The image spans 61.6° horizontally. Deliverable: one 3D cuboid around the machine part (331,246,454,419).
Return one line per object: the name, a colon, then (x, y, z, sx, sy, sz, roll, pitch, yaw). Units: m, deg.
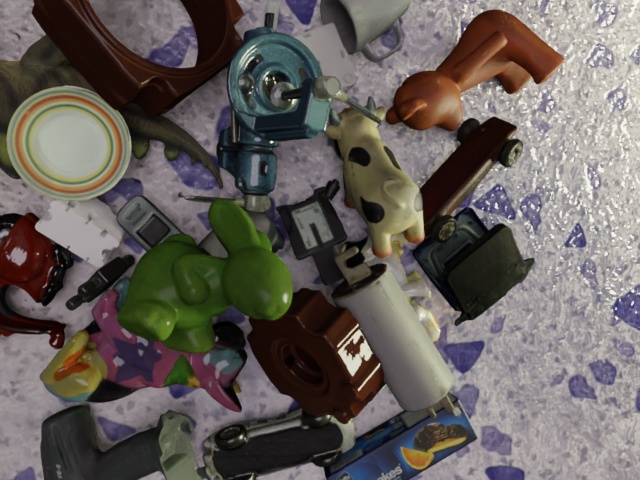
machine part: (0.088, 0.117, 0.648, 0.079, 0.079, 0.243, -34, 100, -5)

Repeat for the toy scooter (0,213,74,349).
toy scooter: (-0.364, 0.064, 0.667, 0.135, 0.075, 0.183, 25, 90, -4)

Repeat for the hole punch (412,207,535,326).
hole punch: (0.202, 0.031, 0.726, 0.142, 0.092, 0.115, -40, 124, -7)

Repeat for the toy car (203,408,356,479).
toy car: (-0.053, 0.267, 0.706, 0.202, 0.056, 0.073, -13, 97, -4)

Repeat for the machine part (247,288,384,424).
machine part: (-0.011, 0.140, 0.654, 0.179, 0.179, 0.056, 53, 51, -3)

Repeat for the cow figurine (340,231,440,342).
cow figurine: (0.094, 0.068, 0.715, 0.098, 0.068, 0.167, -22, 88, 0)

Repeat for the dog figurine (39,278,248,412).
dog figurine: (-0.199, 0.158, 0.668, 0.219, 0.108, 0.191, 37, 85, -7)

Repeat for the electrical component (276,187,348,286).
electrical component: (-0.001, -0.002, 0.692, 0.075, 0.048, 0.119, -27, 87, -1)

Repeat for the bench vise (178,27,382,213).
bench vise: (-0.051, -0.135, 0.603, 0.129, 0.241, 0.223, 15, 90, -31)

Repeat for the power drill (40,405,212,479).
power drill: (-0.241, 0.306, 0.660, 0.207, 0.086, 0.232, -21, 86, 20)

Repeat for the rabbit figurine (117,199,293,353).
rabbit figurine: (-0.101, 0.045, 0.582, 0.170, 0.121, 0.159, -4, 56, 23)

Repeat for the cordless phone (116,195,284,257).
cordless phone: (-0.152, -0.011, 0.686, 0.184, 0.089, 0.146, 42, 86, 0)

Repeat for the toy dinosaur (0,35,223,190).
toy dinosaur: (-0.344, -0.173, 0.662, 0.471, 0.105, 0.198, 11, 96, -9)

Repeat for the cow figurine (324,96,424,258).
cow figurine: (0.062, -0.089, 0.672, 0.085, 0.127, 0.195, -17, 50, -9)

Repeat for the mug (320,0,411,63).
mug: (0.072, -0.297, 0.710, 0.107, 0.081, 0.109, -35, 88, -14)

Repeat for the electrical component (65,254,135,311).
electrical component: (-0.276, 0.052, 0.681, 0.021, 0.094, 0.063, 48, 123, -6)

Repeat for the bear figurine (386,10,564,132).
bear figurine: (0.190, -0.198, 0.702, 0.132, 0.120, 0.196, 42, 88, -8)

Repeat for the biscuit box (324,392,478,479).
biscuit box: (0.105, 0.279, 0.718, 0.203, 0.059, 0.062, -29, 92, -5)

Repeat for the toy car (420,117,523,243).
toy car: (0.186, -0.082, 0.722, 0.202, 0.053, 0.089, -47, 50, -6)

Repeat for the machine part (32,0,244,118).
machine part: (-0.201, -0.264, 0.624, 0.200, 0.087, 0.201, 52, 55, -19)
